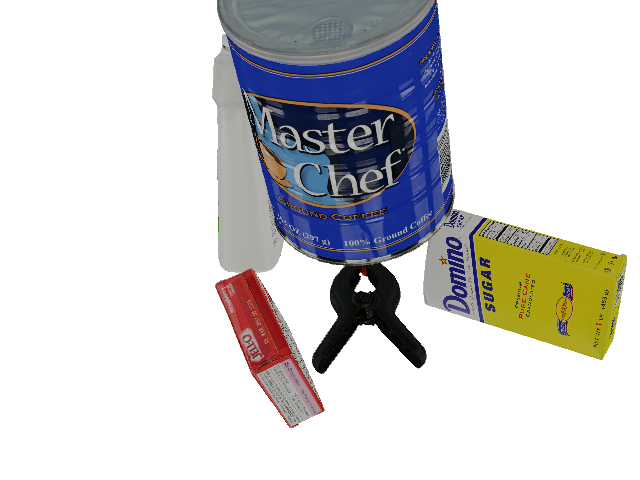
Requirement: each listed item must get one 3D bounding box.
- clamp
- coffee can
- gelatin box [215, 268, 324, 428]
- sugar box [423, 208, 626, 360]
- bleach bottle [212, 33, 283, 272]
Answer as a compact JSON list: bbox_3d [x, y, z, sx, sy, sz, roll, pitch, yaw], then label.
[{"bbox_3d":[0.060,0.080,1.178,0.120,0.171,0.039,7,-42,4],"label":"clamp"},{"bbox_3d":[0.013,-0.071,0.539,0.103,0.102,0.140,0,-42,12],"label":"coffee can"},{"bbox_3d":[-0.033,0.071,0.697,0.030,0.073,0.089,-27,-36,0],"label":"gelatin box"},{"bbox_3d":[0.182,0.037,0.971,0.176,0.093,0.048,15,34,22],"label":"sugar box"},{"bbox_3d":[-0.077,-0.097,1.092,0.068,0.251,0.102,0,27,3],"label":"bleach bottle"}]
